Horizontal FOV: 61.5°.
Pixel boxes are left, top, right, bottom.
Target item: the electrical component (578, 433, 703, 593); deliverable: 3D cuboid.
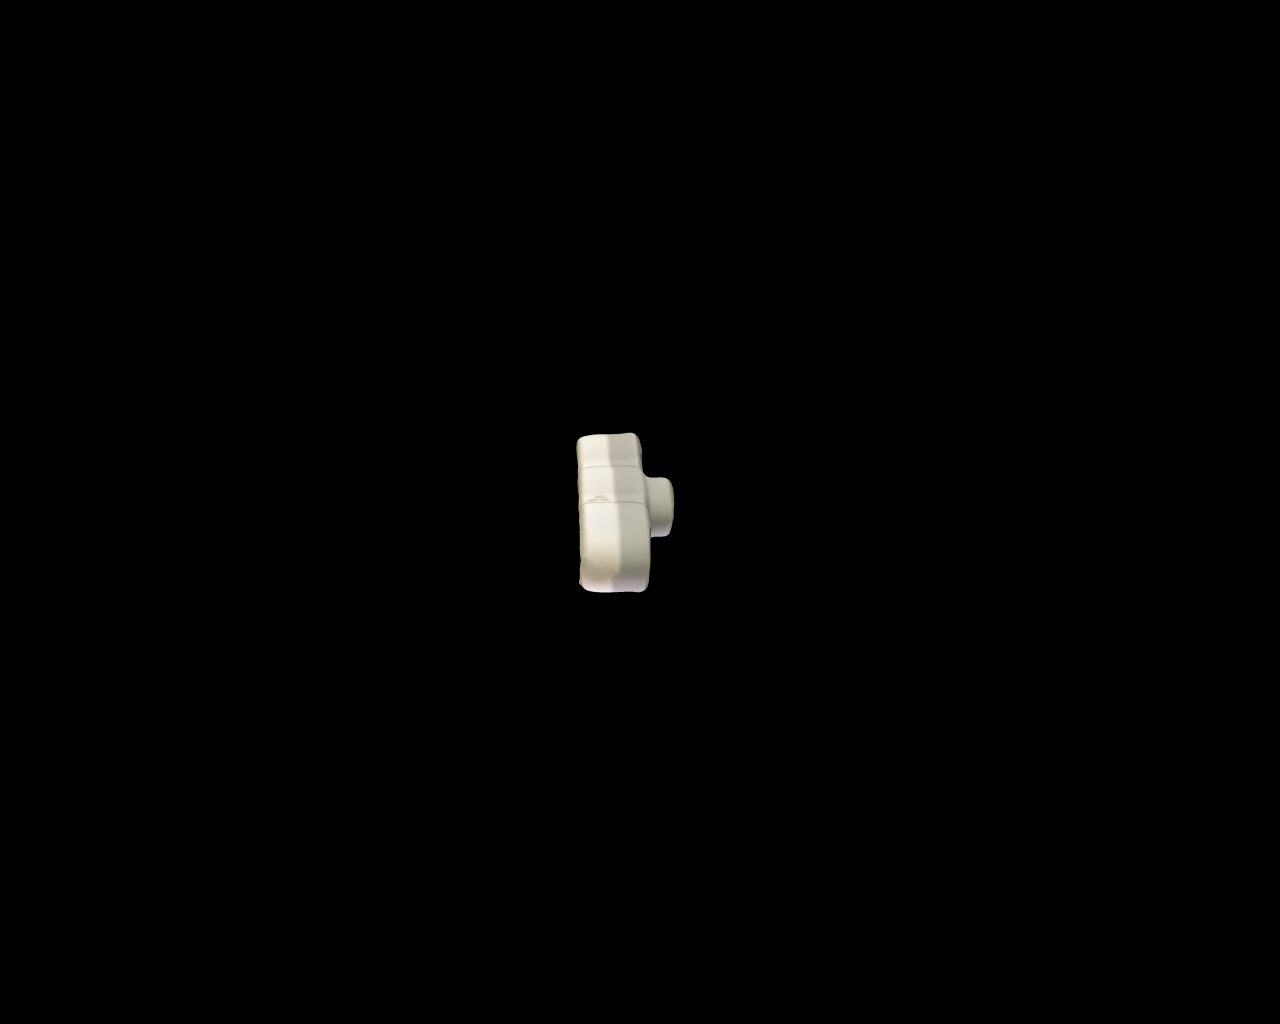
[{"bbox_3d":[0.001,-0.003,0.650,0.074,0.052,0.138,-2,31,-3],"label":"electrical component"}]
